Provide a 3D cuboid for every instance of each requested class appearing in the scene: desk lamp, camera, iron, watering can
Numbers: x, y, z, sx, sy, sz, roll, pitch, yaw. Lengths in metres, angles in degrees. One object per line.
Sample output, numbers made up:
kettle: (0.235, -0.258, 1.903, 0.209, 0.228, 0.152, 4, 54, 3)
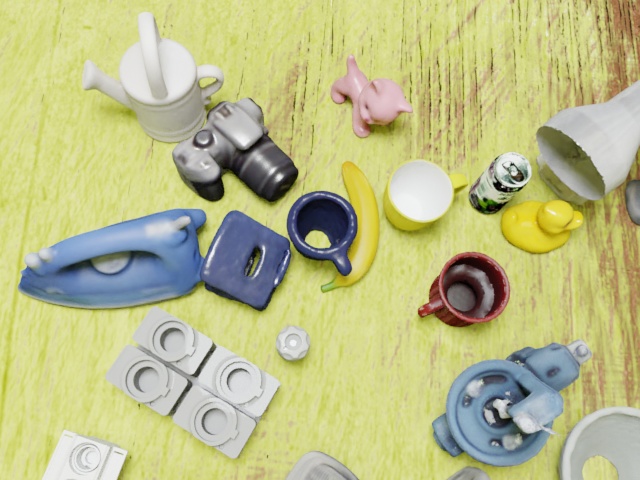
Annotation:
desk lamp: (0.376, -0.132, 0.771, 0.203, 0.213, 0.118, -35, 78, -14)
camera: (-0.107, -0.110, 0.784, 0.136, 0.101, 0.143, 43, 74, 9)
iron: (-0.265, 0.020, 0.709, 0.258, 0.141, 0.118, -13, 74, -8)
watering can: (-0.219, -0.214, 0.757, 0.173, 0.194, 0.101, -28, 77, -12)

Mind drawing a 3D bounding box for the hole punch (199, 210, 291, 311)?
hole punch: (-0.093, 0.027, 0.747, 0.101, 0.091, 0.109, 21, 72, 2)

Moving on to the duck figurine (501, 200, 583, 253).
duck figurine: (0.313, -0.028, 0.801, 0.104, 0.086, 0.077, 7, 72, -2)

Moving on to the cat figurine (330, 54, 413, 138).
cat figurine: (0.073, -0.209, 0.820, 0.067, 0.118, 0.127, -31, 78, -13)

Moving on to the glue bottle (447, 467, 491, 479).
glue bottle: (0.174, 0.294, 0.643, 0.078, 0.173, 0.037, -30, 77, -12)

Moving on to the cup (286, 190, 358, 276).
cup: (0.007, 0.003, 0.761, 0.092, 0.095, 0.117, -26, 77, -12)

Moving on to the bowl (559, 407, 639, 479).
bowl: (0.366, 0.293, 0.711, 0.167, 0.075, 0.167, 1, 73, -4)

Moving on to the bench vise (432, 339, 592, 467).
bench vise: (0.233, 0.170, 0.663, 0.121, 0.220, 0.208, 39, 74, 8)

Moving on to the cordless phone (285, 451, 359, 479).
cordless phone: (-0.010, 0.311, 0.617, 0.094, 0.185, 0.148, 30, 73, 5)

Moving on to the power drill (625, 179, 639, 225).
power drill: (0.514, -0.085, 0.771, 0.229, 0.208, 0.075, 2, 73, -4)
